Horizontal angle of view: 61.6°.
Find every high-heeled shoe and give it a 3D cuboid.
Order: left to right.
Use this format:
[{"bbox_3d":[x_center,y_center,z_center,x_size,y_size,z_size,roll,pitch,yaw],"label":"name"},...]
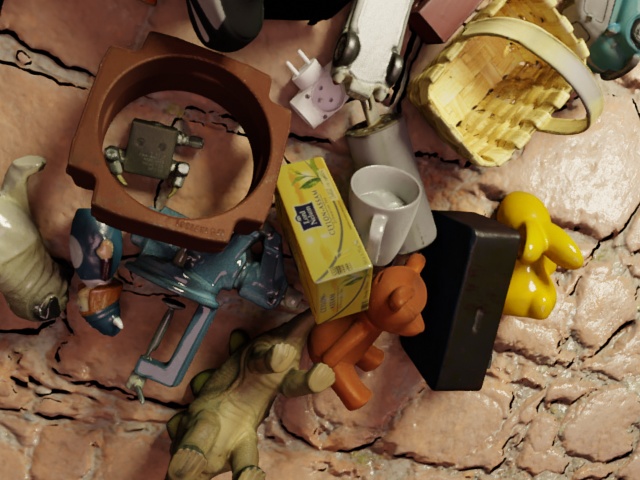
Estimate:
[{"bbox_3d":[-0.118,-0.299,0.482,0.086,0.145,0.248,-40,105,-38],"label":"high-heeled shoe"}]

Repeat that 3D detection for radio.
[{"bbox_3d":[0.183,0.077,0.734,0.073,0.131,0.229,5,107,-17],"label":"radio"}]

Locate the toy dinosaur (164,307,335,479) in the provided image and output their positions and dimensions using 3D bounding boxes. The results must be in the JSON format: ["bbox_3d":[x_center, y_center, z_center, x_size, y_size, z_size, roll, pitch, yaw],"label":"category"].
[{"bbox_3d":[-0.123,0.231,0.665,0.105,0.199,0.471,44,83,-15],"label":"toy dinosaur"}]

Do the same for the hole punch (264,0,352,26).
[{"bbox_3d":[-0.018,-0.290,0.560,0.116,0.142,0.092,-6,84,-28],"label":"hole punch"}]

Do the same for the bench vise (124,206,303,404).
[{"bbox_3d":[-0.145,0.077,0.643,0.223,0.129,0.240,28,82,-14],"label":"bench vise"}]

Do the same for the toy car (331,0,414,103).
[{"bbox_3d":[0.067,-0.254,0.608,0.073,0.056,0.201,17,86,-19],"label":"toy car"}]

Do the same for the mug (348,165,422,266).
[{"bbox_3d":[0.069,-0.014,0.623,0.081,0.110,0.107,7,134,3],"label":"mug"}]

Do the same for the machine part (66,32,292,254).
[{"bbox_3d":[-0.144,-0.097,0.571,0.201,0.087,0.201,17,75,-18],"label":"machine part"}]

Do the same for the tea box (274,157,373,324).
[{"bbox_3d":[-0.001,-0.002,0.626,0.068,0.170,0.098,-16,144,-11],"label":"tea box"}]

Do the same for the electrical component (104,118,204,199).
[{"bbox_3d":[-0.194,-0.096,0.621,0.102,0.045,0.078,17,105,-19],"label":"electrical component"}]

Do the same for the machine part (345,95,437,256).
[{"bbox_3d":[0.093,-0.070,0.688,0.079,0.079,0.243,-23,113,-6],"label":"machine part"}]

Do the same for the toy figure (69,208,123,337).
[{"bbox_3d":[-0.261,0.039,0.632,0.058,0.064,0.154,-1,95,-10],"label":"toy figure"}]

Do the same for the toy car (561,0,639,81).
[{"bbox_3d":[0.361,-0.289,0.673,0.103,0.109,0.161,11,97,0],"label":"toy car"}]

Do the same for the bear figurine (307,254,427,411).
[{"bbox_3d":[0.080,0.116,0.704,0.196,0.120,0.132,-36,102,30],"label":"bear figurine"}]

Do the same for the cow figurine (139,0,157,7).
[{"bbox_3d":[-0.171,-0.305,0.537,0.195,0.086,0.127,18,109,-19],"label":"cow figurine"}]

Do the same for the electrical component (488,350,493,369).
[{"bbox_3d":[0.221,0.164,0.805,0.048,0.075,0.119,0,105,-14],"label":"electrical component"}]

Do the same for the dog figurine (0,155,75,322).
[{"bbox_3d":[-0.372,0.003,0.589,0.172,0.121,0.190,17,126,14],"label":"dog figurine"}]

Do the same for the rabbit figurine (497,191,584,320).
[{"bbox_3d":[0.275,0.017,0.743,0.122,0.162,0.173,6,90,-4],"label":"rabbit figurine"}]
